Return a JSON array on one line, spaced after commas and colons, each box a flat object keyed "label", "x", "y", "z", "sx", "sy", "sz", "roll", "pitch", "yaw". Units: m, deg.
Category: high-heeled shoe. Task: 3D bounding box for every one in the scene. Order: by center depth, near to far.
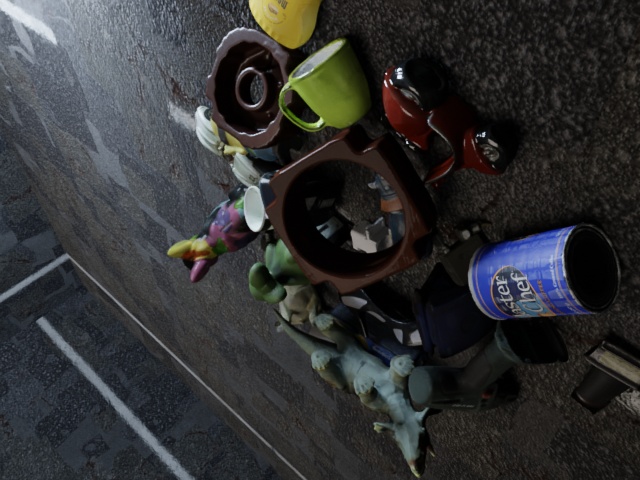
[{"label": "high-heeled shoe", "x": 0.136, "y": 0.108, "z": 0.956, "sx": 0.249, "sy": 0.086, "sz": 0.145, "roll": -10, "pitch": 94, "yaw": 43}]

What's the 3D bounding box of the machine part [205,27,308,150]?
[{"label": "machine part", "x": -0.094, "y": -0.228, "z": 0.817, "sx": 0.180, "sy": 0.056, "sz": 0.179, "roll": 9, "pitch": 106, "yaw": 32}]

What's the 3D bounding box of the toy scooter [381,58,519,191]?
[{"label": "toy scooter", "x": 0.141, "y": -0.128, "z": 0.665, "sx": 0.184, "sy": 0.075, "sz": 0.135, "roll": 41, "pitch": 150, "yaw": 6}]

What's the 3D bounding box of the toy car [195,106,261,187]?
[{"label": "toy car", "x": -0.173, "y": -0.179, "z": 1.040, "sx": 0.202, "sy": 0.056, "sz": 0.073, "roll": 43, "pitch": 149, "yaw": 11}]

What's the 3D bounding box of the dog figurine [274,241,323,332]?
[{"label": "dog figurine", "x": -0.055, "y": 0.092, "z": 1.175, "sx": 0.172, "sy": 0.121, "sz": 0.190, "roll": 156, "pitch": 104, "yaw": -80}]

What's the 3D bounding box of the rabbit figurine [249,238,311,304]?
[{"label": "rabbit figurine", "x": -0.070, "y": 0.066, "z": 1.026, "sx": 0.121, "sy": 0.159, "sz": 0.170, "roll": 45, "pitch": 112, "yaw": -2}]

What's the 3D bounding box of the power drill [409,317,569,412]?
[{"label": "power drill", "x": 0.261, "y": 0.191, "z": 0.798, "sx": 0.207, "sy": 0.232, "sz": 0.086, "roll": -51, "pitch": 40, "yaw": 47}]

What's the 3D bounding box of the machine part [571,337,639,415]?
[{"label": "machine part", "x": 0.387, "y": 0.186, "z": 0.723, "sx": 0.084, "sy": 0.039, "sz": 0.138, "roll": 26, "pitch": 141, "yaw": 22}]

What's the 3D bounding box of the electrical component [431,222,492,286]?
[{"label": "electrical component", "x": 0.211, "y": 0.021, "z": 0.746, "sx": 0.102, "sy": 0.078, "sz": 0.045, "roll": 61, "pitch": 172, "yaw": -9}]

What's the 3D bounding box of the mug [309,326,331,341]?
[{"label": "mug", "x": 0.040, "y": 0.238, "z": 1.200, "sx": 0.107, "sy": 0.081, "sz": 0.109, "roll": 10, "pitch": 127, "yaw": 36}]

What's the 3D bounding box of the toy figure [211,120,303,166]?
[{"label": "toy figure", "x": -0.113, "y": -0.189, "z": 0.926, "sx": 0.180, "sy": 0.082, "sz": 0.089, "roll": 27, "pitch": 141, "yaw": 39}]

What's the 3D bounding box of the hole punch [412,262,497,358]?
[{"label": "hole punch", "x": 0.204, "y": 0.108, "z": 0.809, "sx": 0.092, "sy": 0.116, "sz": 0.142, "roll": 12, "pitch": 134, "yaw": 36}]

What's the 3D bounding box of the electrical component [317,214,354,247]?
[{"label": "electrical component", "x": -0.002, "y": -0.003, "z": 0.947, "sx": 0.075, "sy": 0.119, "sz": 0.047, "roll": 38, "pitch": 148, "yaw": 15}]

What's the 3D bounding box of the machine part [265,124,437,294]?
[{"label": "machine part", "x": 0.044, "y": -0.041, "z": 0.749, "sx": 0.201, "sy": 0.087, "sz": 0.201, "roll": -27, "pitch": 103, "yaw": 30}]

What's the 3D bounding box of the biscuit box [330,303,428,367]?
[{"label": "biscuit box", "x": 0.115, "y": 0.193, "z": 1.066, "sx": 0.203, "sy": 0.063, "sz": 0.059, "roll": 29, "pitch": 146, "yaw": 32}]

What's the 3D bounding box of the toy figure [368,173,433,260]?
[{"label": "toy figure", "x": 0.122, "y": -0.042, "z": 0.799, "sx": 0.058, "sy": 0.064, "sz": 0.154, "roll": -98, "pitch": -15, "yaw": -72}]

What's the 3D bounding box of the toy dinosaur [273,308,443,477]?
[{"label": "toy dinosaur", "x": 0.077, "y": 0.259, "z": 1.020, "sx": 0.405, "sy": 0.131, "sz": 0.191, "roll": 33, "pitch": 155, "yaw": 41}]

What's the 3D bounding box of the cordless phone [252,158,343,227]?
[{"label": "cordless phone", "x": -0.069, "y": -0.096, "z": 0.910, "sx": 0.184, "sy": 0.146, "sz": 0.088, "roll": 36, "pitch": 120, "yaw": 28}]

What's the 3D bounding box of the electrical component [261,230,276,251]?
[{"label": "electrical component", "x": -0.104, "y": 0.018, "z": 1.202, "sx": 0.063, "sy": 0.021, "sz": 0.094, "roll": 37, "pitch": 147, "yaw": 21}]

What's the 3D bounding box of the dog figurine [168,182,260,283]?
[{"label": "dog figurine", "x": -0.200, "y": -0.014, "z": 1.100, "sx": 0.108, "sy": 0.219, "sz": 0.191, "roll": 48, "pitch": 151, "yaw": -4}]
